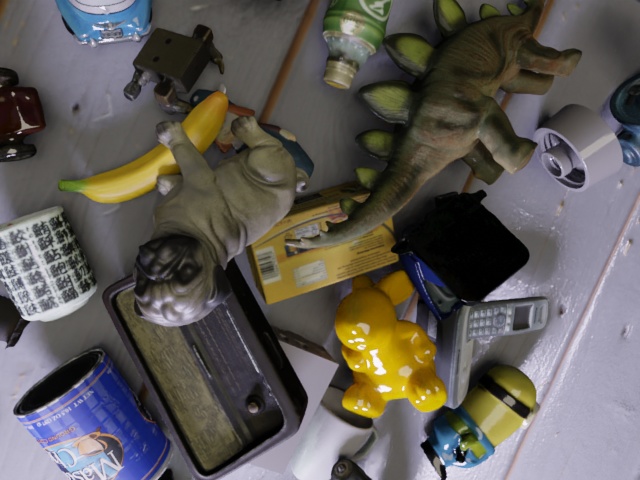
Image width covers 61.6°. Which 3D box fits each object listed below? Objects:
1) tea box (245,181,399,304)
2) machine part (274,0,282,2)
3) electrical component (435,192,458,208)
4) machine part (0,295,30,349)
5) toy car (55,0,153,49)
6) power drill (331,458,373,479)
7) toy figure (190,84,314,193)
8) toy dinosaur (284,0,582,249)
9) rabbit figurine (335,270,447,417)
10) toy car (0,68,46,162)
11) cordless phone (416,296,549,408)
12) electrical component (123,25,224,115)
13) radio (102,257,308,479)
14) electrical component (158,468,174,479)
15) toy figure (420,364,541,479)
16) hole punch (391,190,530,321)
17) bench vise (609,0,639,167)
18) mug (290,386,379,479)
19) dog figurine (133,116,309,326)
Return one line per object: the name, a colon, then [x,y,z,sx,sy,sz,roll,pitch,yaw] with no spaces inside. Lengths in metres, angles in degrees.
tea box: [-0.001,-0.002,0.632,0.170,0.068,0.098,-16,110,-15]
machine part: [-0.062,-0.355,0.509,0.201,0.087,0.201,13,81,-31]
electrical component: [0.160,-0.003,0.693,0.075,0.048,0.119,-18,104,-13]
machine part: [-0.376,0.075,0.554,0.139,0.039,0.084,13,88,-16]
toy car: [-0.215,-0.271,0.504,0.109,0.103,0.161,-11,101,-14]
power drill: [0.002,0.389,0.685,0.207,0.086,0.231,-39,127,-8]
toy figure: [-0.077,-0.113,0.598,0.154,0.058,0.064,35,79,-18]
toy dinosaur: [0.143,-0.146,0.605,0.198,0.105,0.471,33,69,2]
rabbit figurine: [0.075,0.108,0.626,0.173,0.122,0.162,51,40,-45]
toy car: [-0.369,-0.106,0.513,0.202,0.053,0.089,-14,93,-10]
cordless phone: [0.225,0.139,0.723,0.184,0.089,0.146,-2,100,-21]
electrical component: [-0.147,-0.177,0.562,0.078,0.045,0.102,15,71,16]
radio: [-0.116,0.123,0.576,0.131,0.073,0.229,-28,90,5]
electrical component: [-0.217,0.341,0.639,0.134,0.058,0.114,2,101,-17]
toy figure: [0.220,0.248,0.738,0.180,0.082,0.089,-34,121,-2]
hole punch: [0.159,0.021,0.631,0.142,0.092,0.116,-33,72,-16]
bench vise: [0.477,-0.216,0.702,0.224,0.129,0.240,-32,128,11]
mug: [0.015,0.256,0.688,0.109,0.081,0.107,27,102,-32]
dog figurine: [-0.082,-0.008,0.502,0.172,0.191,0.121,-7,144,-8]
